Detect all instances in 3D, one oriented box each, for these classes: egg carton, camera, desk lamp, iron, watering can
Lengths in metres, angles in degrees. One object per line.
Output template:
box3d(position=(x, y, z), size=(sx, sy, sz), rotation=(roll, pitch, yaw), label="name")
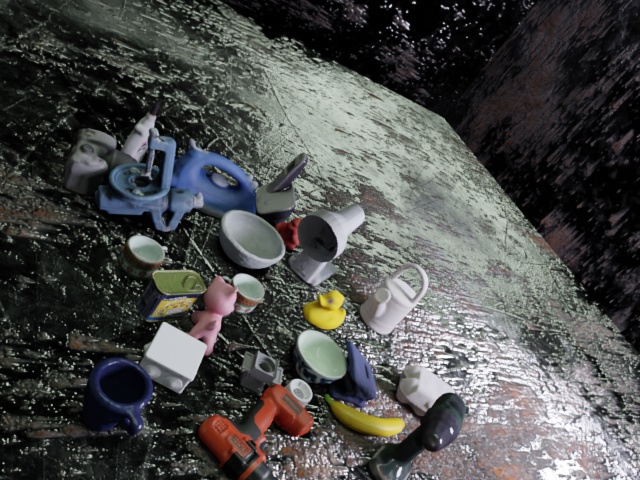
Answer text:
box3d(position=(0.245, 0.357, 1.307), size=(0.150, 0.069, 0.107), rotation=(36, 28, -3), label="egg carton")
box3d(position=(-0.461, -0.166, 1.221), size=(0.137, 0.100, 0.143), rotation=(20, 33, -31), label="camera")
box3d(position=(0.013, 0.005, 1.403), size=(0.118, 0.213, 0.204), rotation=(44, 28, 12), label="desk lamp")
box3d(position=(-0.241, -0.141, 1.399), size=(0.259, 0.141, 0.118), rotation=(24, 31, -25), label="iron")
box3d(position=(0.191, 0.142, 1.430), size=(0.101, 0.194, 0.173), rotation=(41, 28, 5), label="watering can")

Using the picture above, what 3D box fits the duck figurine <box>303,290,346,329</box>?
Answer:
box3d(position=(0.023, 0.155, 1.329), size=(0.105, 0.086, 0.077), rotation=(19, 33, -31), label="duck figurine")

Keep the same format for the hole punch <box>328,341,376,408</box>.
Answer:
box3d(position=(0.077, 0.280, 1.201), size=(0.101, 0.091, 0.108), rotation=(25, 31, -24), label="hole punch")

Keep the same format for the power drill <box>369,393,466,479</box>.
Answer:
box3d(position=(0.188, 0.375, 1.066), size=(0.075, 0.208, 0.230), rotation=(45, 29, 14), label="power drill")

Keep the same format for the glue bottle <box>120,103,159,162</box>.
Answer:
box3d(position=(-0.410, -0.244, 1.319), size=(0.037, 0.173, 0.078), rotation=(36, 28, -4), label="glue bottle")

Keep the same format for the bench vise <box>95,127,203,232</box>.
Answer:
box3d(position=(-0.334, -0.132, 1.193), size=(0.208, 0.219, 0.121), rotation=(1, 45, -49), label="bench vise")

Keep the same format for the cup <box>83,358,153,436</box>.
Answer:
box3d(position=(-0.294, 0.242, 0.820), size=(0.092, 0.095, 0.117), rotation=(0, 46, -49), label="cup")

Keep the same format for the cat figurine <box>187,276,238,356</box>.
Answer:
box3d(position=(-0.196, 0.132, 1.073), size=(0.067, 0.117, 0.127), rotation=(30, 29, -15), label="cat figurine")

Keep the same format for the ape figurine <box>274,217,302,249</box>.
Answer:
box3d(position=(-0.073, -0.023, 1.473), size=(0.076, 0.092, 0.077), rotation=(2, 45, -48), label="ape figurine")

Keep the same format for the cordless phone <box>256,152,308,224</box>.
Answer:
box3d(position=(-0.092, -0.142, 1.528), size=(0.094, 0.185, 0.147), rotation=(23, 31, -26), label="cordless phone")

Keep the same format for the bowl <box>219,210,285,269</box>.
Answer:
box3d(position=(-0.169, 0.011, 1.329), size=(0.168, 0.074, 0.167), rotation=(29, 29, -18), label="bowl")
